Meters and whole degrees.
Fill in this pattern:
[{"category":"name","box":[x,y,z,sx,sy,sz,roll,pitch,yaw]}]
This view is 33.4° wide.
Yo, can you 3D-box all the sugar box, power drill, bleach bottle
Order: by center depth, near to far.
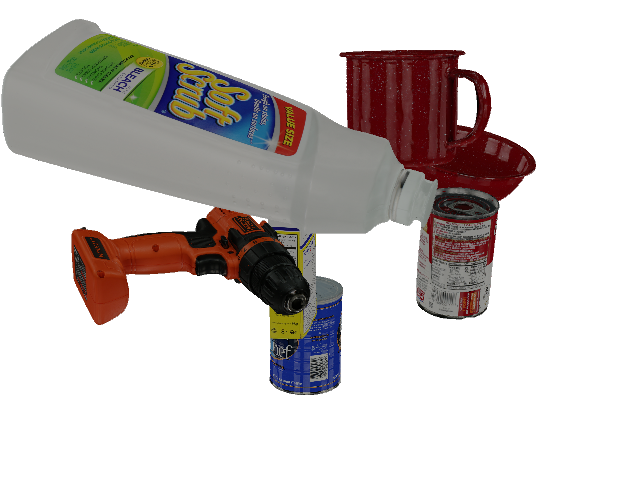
[{"category":"bleach bottle","box":[-0.053,-0.060,0.625,0.251,0.068,0.102,17,36,13]},{"category":"power drill","box":[-0.119,0.026,0.961,0.187,0.057,0.185,-7,26,-24]},{"category":"sugar box","box":[-0.032,0.017,1.233,0.048,0.176,0.093,0,17,10]}]

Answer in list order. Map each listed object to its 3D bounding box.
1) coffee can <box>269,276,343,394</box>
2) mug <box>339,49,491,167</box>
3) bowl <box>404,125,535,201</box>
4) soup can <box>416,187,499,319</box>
[{"category":"coffee can","box":[-0.021,0.132,1.499,0.103,0.140,0.103,1,18,0]},{"category":"mug","box":[0.071,-0.098,0.788,0.117,0.081,0.093,6,13,30]},{"category":"bowl","box":[0.158,-0.080,1.207,0.162,0.055,0.162,8,26,-4]},{"category":"soup can","box":[0.122,0.012,0.959,0.068,0.102,0.068,1,24,-1]}]
